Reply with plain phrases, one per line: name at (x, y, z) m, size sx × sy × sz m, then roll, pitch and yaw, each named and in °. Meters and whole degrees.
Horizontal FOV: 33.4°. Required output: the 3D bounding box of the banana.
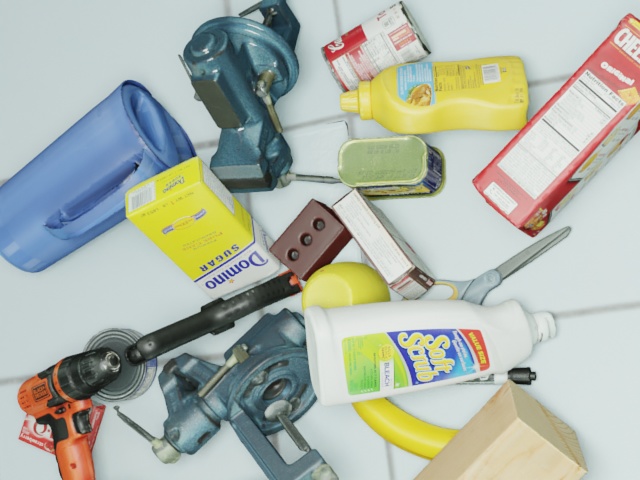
banana at (0.115, 0.198, 1.127) m, size 0.198 × 0.037 × 0.069 m, roll 9°, pitch 63°, yaw 17°

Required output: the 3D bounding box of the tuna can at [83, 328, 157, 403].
tuna can at (-0.234, 0.146, 1.247) m, size 0.086 × 0.033 × 0.086 m, roll -2°, pitch 85°, yaw 18°

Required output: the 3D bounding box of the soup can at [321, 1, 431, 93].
soup can at (0.061, -0.206, 1.161) m, size 0.102 × 0.068 × 0.068 m, roll -29°, pitch 77°, yaw 14°

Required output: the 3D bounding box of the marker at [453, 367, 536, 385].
marker at (0.166, 0.143, 1.121) m, size 0.121 × 0.020 × 0.020 m, roll -3°, pitch 84°, yaw 18°

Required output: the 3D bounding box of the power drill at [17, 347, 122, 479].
power drill at (-0.255, 0.219, 1.175) m, size 0.185 × 0.057 × 0.188 m, roll -26°, pitch 79°, yaw 45°

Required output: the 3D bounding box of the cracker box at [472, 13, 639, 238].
cracker box at (0.250, -0.104, 1.039) m, size 0.072 × 0.164 × 0.214 m, roll 44°, pitch 99°, yaw 14°

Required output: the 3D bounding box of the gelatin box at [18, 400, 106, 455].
gelatin box at (-0.306, 0.217, 1.267) m, size 0.089 × 0.030 × 0.073 m, roll 19°, pitch 92°, yaw 19°

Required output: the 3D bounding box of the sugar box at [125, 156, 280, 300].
sugar box at (-0.123, -0.008, 1.151) m, size 0.093 × 0.176 × 0.048 m, roll -24°, pitch 46°, yaw 16°

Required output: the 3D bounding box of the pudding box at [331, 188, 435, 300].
pudding box at (0.067, 0.006, 1.122) m, size 0.039 × 0.090 × 0.113 m, roll -41°, pitch 66°, yaw 8°

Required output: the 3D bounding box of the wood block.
wood block at (0.155, 0.253, 1.053) m, size 0.090 × 0.090 × 0.206 m, roll 38°, pitch 106°, yaw -7°

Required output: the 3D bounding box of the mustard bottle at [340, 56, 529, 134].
mustard bottle at (0.116, -0.149, 1.110) m, size 0.191 × 0.058 × 0.096 m, roll -2°, pitch 44°, yaw 5°

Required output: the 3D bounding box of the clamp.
clamp at (-0.115, 0.085, 1.154) m, size 0.210 × 0.165 × 0.036 m, roll -24°, pitch 89°, yaw -10°

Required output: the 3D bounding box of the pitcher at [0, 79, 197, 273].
pitcher at (-0.270, -0.060, 1.223) m, size 0.243 × 0.149 × 0.145 m, roll -34°, pitch 76°, yaw 16°

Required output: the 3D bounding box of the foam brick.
foam brick at (-0.008, 0.001, 1.175) m, size 0.053 × 0.051 × 0.078 m, roll 42°, pitch 99°, yaw 17°

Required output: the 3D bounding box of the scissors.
scissors at (0.180, 0.062, 1.124) m, size 0.202 × 0.016 × 0.096 m, roll -19°, pitch 77°, yaw 17°

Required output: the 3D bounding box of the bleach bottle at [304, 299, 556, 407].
bleach bottle at (0.115, 0.099, 1.076) m, size 0.250 × 0.068 × 0.102 m, roll -9°, pitch 111°, yaw -9°

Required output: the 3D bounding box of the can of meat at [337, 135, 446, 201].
can of meat at (0.076, -0.077, 1.137) m, size 0.102 × 0.083 × 0.057 m, roll -2°, pitch 84°, yaw 18°
